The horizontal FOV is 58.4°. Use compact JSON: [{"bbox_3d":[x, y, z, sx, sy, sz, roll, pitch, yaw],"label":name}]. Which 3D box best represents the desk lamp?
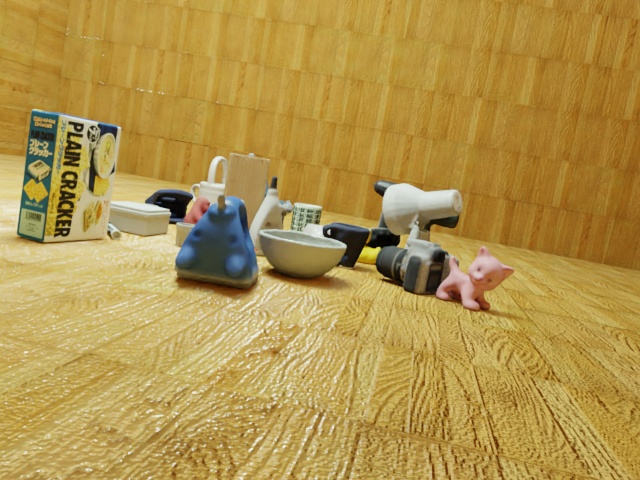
[{"bbox_3d":[0.238,-0.019,1.318,0.202,0.213,0.118,15,8,37],"label":"desk lamp"}]

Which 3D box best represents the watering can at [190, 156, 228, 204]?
[{"bbox_3d":[-0.278,-0.133,1.589,0.173,0.194,0.101,10,6,-2],"label":"watering can"}]

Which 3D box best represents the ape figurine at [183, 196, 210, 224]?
[{"bbox_3d":[-0.287,-0.059,1.378,0.076,0.092,0.077,9,6,-8],"label":"ape figurine"}]

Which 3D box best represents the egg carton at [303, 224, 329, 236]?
[{"bbox_3d":[0.013,0.005,1.397,0.107,0.069,0.150,9,6,-13],"label":"egg carton"}]

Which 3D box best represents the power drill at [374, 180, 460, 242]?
[{"bbox_3d":[0.234,-0.034,1.474,0.229,0.208,0.076,11,6,8],"label":"power drill"}]

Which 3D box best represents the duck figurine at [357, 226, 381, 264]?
[{"bbox_3d":[0.105,0.010,1.424,0.104,0.086,0.078,12,7,14],"label":"duck figurine"}]

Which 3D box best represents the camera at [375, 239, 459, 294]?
[{"bbox_3d":[0.195,0.047,1.178,0.136,0.101,0.144,16,8,41],"label":"camera"}]

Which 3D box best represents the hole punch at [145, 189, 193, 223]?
[{"bbox_3d":[-0.401,-0.093,1.507,0.109,0.091,0.100,5,8,-40],"label":"hole punch"}]

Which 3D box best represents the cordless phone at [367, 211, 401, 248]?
[{"bbox_3d":[0.160,-0.044,1.545,0.093,0.185,0.148,15,8,39],"label":"cordless phone"}]

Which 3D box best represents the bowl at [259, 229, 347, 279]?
[{"bbox_3d":[-0.037,0.030,1.066,0.167,0.075,0.167,10,6,-1],"label":"bowl"}]

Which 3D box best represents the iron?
[{"bbox_3d":[-0.147,-0.008,0.929,0.118,0.141,0.258,10,6,1],"label":"iron"}]

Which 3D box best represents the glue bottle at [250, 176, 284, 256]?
[{"bbox_3d":[-0.109,-0.052,1.234,0.078,0.173,0.037,4,9,-43],"label":"glue bottle"}]

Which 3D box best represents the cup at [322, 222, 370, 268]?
[{"bbox_3d":[0.050,0.012,1.274,0.118,0.095,0.091,6,8,-36],"label":"cup"}]

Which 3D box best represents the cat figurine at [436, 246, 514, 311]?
[{"bbox_3d":[0.289,0.067,1.069,0.067,0.118,0.127,4,9,-43],"label":"cat figurine"}]

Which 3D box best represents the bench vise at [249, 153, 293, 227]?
[{"bbox_3d":[-0.163,-0.133,1.660,0.207,0.220,0.122,11,6,11],"label":"bench vise"}]
